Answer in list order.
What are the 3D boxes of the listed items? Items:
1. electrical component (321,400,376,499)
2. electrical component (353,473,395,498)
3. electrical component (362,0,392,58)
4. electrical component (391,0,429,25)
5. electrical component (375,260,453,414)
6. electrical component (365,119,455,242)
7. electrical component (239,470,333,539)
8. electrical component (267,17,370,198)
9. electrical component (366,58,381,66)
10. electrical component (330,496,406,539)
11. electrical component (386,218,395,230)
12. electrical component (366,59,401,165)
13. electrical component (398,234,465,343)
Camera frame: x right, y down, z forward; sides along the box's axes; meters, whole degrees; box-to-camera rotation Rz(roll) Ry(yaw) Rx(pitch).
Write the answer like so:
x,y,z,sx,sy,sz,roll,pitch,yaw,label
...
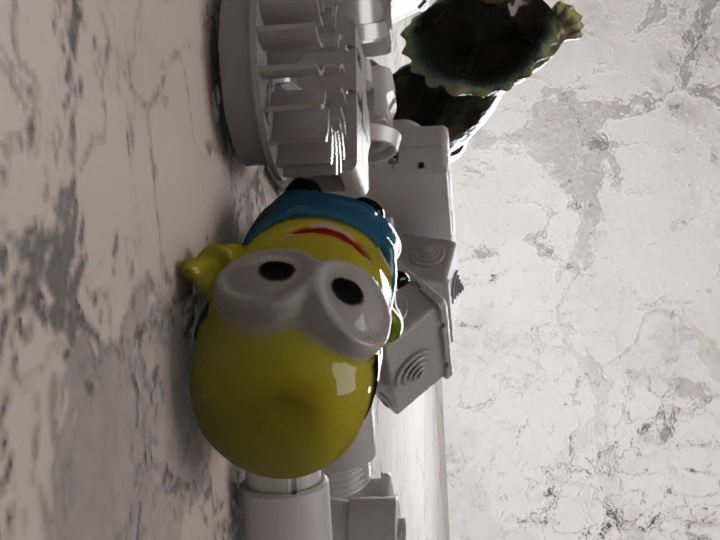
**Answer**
x,y,z,sx,sy,sz,roll,pitch,yaw,label
-0.012,0.104,0.656,0.043,0.043,0.081,-72,159,-72,electrical component
-0.002,0.190,0.693,0.099,0.048,0.099,80,10,-49,electrical component
0.002,-0.218,0.907,0.079,0.044,0.077,-73,160,-71,electrical component
0.030,-0.268,0.970,0.061,0.062,0.096,48,-32,14,electrical component
0.009,0.032,0.672,0.100,0.048,0.099,41,-21,30,electrical component
0.036,-0.057,0.944,0.150,0.089,0.061,79,11,-53,electrical component
-0.034,0.095,0.478,0.040,0.040,0.078,-54,141,-80,electrical component
-0.023,-0.088,0.606,0.055,0.050,0.089,62,26,-75,electrical component
0.004,-0.157,0.909,0.062,0.043,0.043,66,22,-69,electrical component
-0.008,0.140,0.580,0.044,0.065,0.044,-3,90,-84,electrical component
0.000,0.000,0.771,0.080,0.051,0.080,-3,90,-84,electrical component
0.000,-0.113,0.797,0.078,0.058,0.057,66,20,-74,electrical component
0.039,0.013,0.914,0.099,0.100,0.048,79,23,-51,electrical component
